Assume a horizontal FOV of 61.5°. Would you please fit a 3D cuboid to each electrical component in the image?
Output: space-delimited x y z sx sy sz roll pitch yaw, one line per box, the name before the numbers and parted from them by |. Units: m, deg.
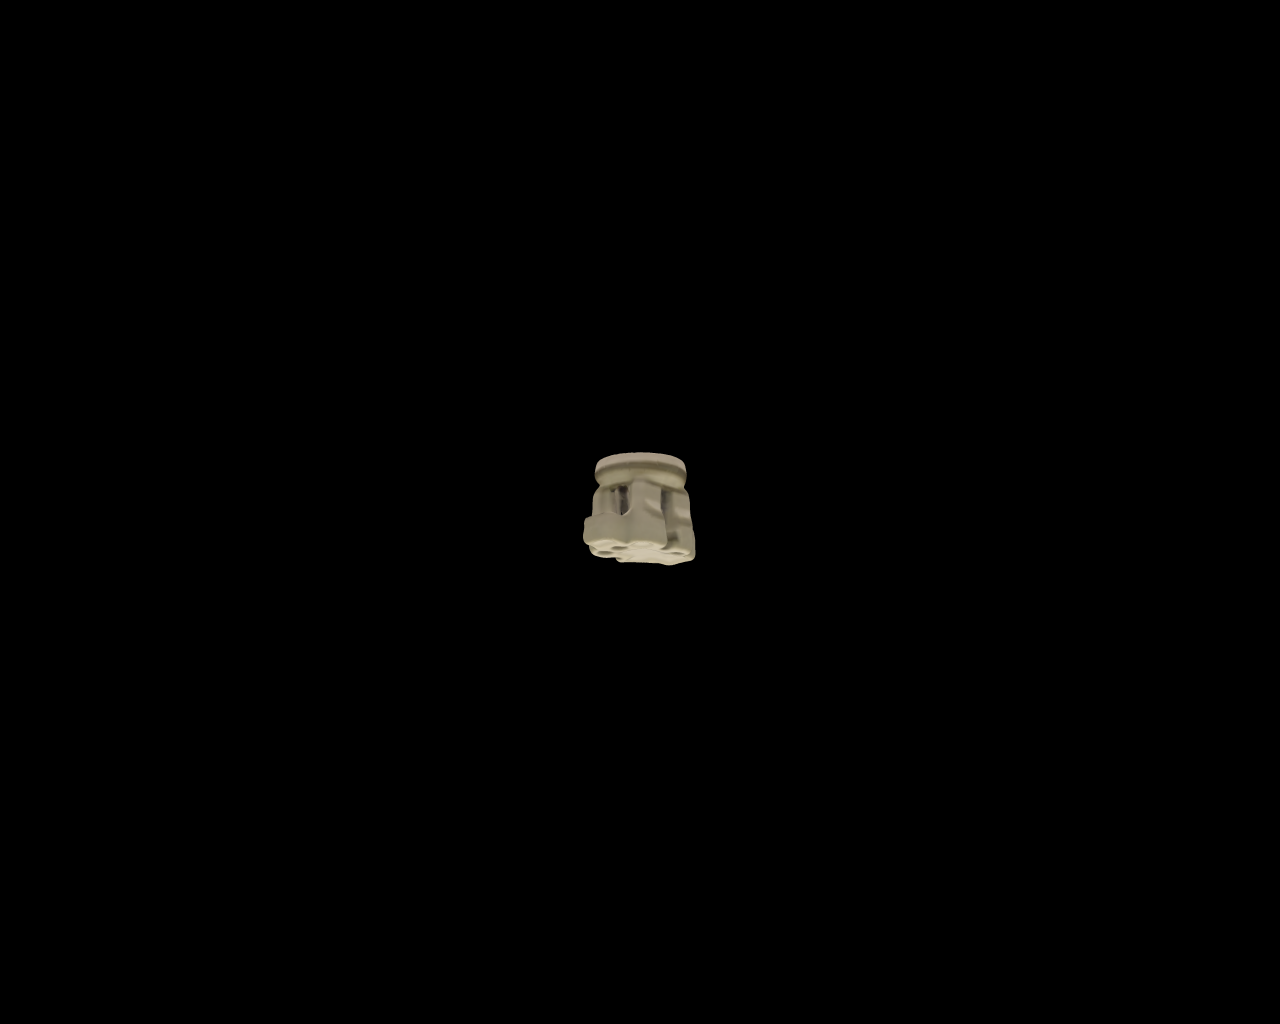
electrical component | 0.001 -0.003 0.650 0.058 0.057 0.078 -14 -20 42
